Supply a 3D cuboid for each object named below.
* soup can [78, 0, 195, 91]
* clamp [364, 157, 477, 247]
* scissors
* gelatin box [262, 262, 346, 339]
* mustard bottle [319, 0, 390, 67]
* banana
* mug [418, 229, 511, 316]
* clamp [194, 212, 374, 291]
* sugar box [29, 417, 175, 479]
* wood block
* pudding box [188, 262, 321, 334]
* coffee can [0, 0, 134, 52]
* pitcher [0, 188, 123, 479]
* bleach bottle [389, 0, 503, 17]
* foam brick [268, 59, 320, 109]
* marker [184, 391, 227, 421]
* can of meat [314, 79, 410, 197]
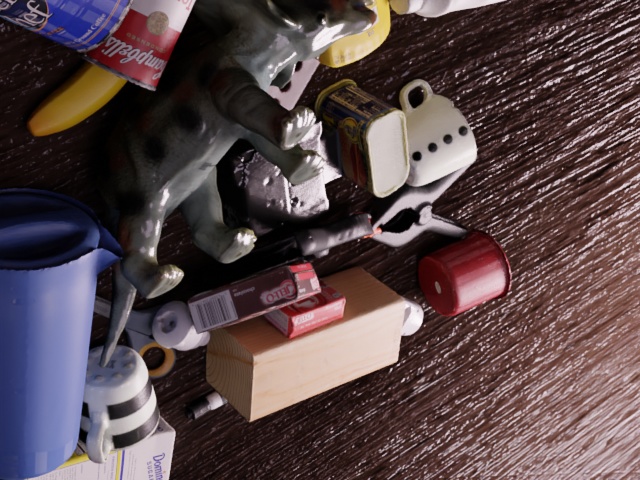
[{"bbox_3d":[-0.142,-0.180,0.855,0.068,0.069,0.102,19,100,-46],"label":"soup can"},{"bbox_3d":[0.117,-0.030,1.253,0.171,0.039,0.120,-26,125,-23],"label":"clamp"},{"bbox_3d":[-0.200,0.092,1.063,0.201,0.016,0.096,10,108,-44],"label":"scissors"},{"bbox_3d":[-0.028,0.062,1.142,0.073,0.089,0.030,-18,127,-33],"label":"gelatin box"},{"bbox_3d":[0.019,-0.266,0.997,0.096,0.058,0.191,-38,136,-32],"label":"mustard bottle"},{"bbox_3d":[-0.179,-0.169,0.904,0.069,0.037,0.198,23,98,-28],"label":"banana"},{"bbox_3d":[0.171,0.048,1.324,0.081,0.093,0.117,-22,165,-24],"label":"mug"},{"bbox_3d":[-0.007,0.001,1.105,0.209,0.165,0.036,-18,90,-41],"label":"clamp"},{"bbox_3d":[-0.239,0.246,1.105,0.175,0.048,0.093,-10,121,-41],"label":"sugar box"},{"bbox_3d":[-0.015,0.110,1.184,0.205,0.091,0.090,-17,126,-33],"label":"wood block"},{"bbox_3d":[-0.064,0.057,1.061,0.114,0.039,0.090,-18,176,14],"label":"pudding box"},{"bbox_3d":[-0.219,-0.212,0.789,0.140,0.103,0.103,19,102,-47],"label":"coffee can"},{"bbox_3d":[-0.272,0.085,0.926,0.144,0.149,0.243,-27,136,-47],"label":"pitcher"},{"bbox_3d":[0.177,-0.277,1.095,0.250,0.103,0.068,-27,128,-31],"label":"bleach bottle"},{"bbox_3d":[-0.048,-0.156,1.014,0.052,0.051,0.078,24,98,-48],"label":"foam brick"},{"bbox_3d":[-0.099,0.170,1.200,0.120,0.020,0.020,-26,130,-27],"label":"marker"},{"bbox_3d":[0.046,-0.104,1.107,0.057,0.084,0.102,-30,133,-24],"label":"can of meat"}]
